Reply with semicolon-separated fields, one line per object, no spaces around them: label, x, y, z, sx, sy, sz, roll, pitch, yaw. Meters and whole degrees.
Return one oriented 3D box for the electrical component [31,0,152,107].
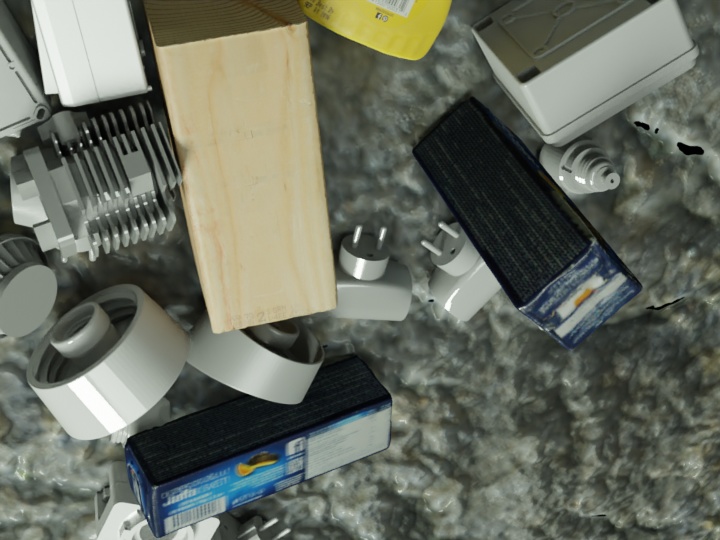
electrical component;-0.164;-0.152;0.630;0.061;0.061;0.096;-13;127;-8

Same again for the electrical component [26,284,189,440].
electrical component;-0.180;0.057;0.747;0.108;0.108;0.060;-31;121;6

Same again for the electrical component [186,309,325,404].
electrical component;-0.078;0.060;0.786;0.099;0.099;0.064;24;108;-29

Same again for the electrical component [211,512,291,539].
electrical component;-0.096;0.239;0.935;0.076;0.047;0.083;-35;126;9

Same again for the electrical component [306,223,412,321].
electrical component;0.000;0.000;0.797;0.077;0.043;0.079;4;123;-19

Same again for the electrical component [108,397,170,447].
electrical component;-0.179;0.116;0.826;0.062;0.043;0.043;5;122;-18

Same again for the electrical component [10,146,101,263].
electrical component;-0.189;-0.039;0.714;0.077;0.044;0.079;-3;125;-14

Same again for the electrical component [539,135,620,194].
electrical component;0.161;-0.074;0.775;0.040;0.078;0.040;-7;112;-18

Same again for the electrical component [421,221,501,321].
electrical component;0.081;-0.010;0.813;0.079;0.043;0.077;32;110;-32

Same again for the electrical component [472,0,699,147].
electrical component;0.142;-0.147;0.695;0.109;0.108;0.056;-31;124;6

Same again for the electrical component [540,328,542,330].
electrical component;0.152;0.015;0.846;0.047;0.055;0.055;-28;127;8

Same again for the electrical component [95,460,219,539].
electrical component;-0.167;0.200;0.881;0.089;0.055;0.050;16;118;-26

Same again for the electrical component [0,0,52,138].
electrical component;-0.227;-0.120;0.639;0.062;0.061;0.096;-23;135;0
